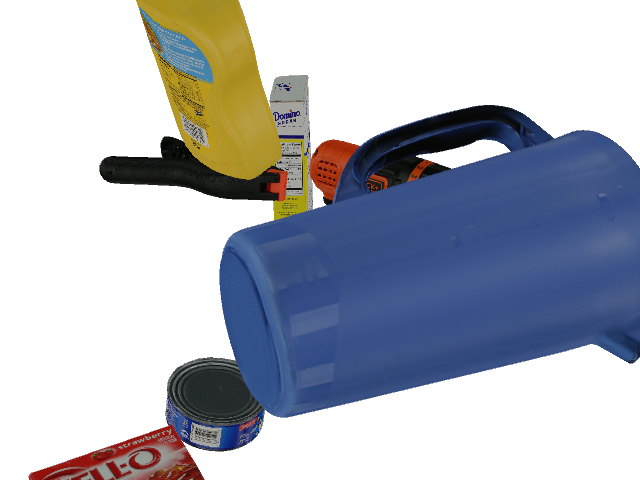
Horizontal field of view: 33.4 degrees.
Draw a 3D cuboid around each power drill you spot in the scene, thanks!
[{"bbox_3d":[0.067,0.019,0.894,0.185,0.188,0.057,20,25,33],"label":"power drill"}]

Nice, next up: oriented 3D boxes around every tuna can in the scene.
[{"bbox_3d":[-0.089,0.139,0.909,0.086,0.034,0.086,7,32,-5],"label":"tuna can"}]

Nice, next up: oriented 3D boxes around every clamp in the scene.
[{"bbox_3d":[-0.116,-0.063,0.993,0.172,0.039,0.120,13,27,30],"label":"clamp"}]

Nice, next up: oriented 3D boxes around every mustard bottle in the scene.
[{"bbox_3d":[-0.083,-0.135,0.742,0.058,0.191,0.096,-37,51,-20],"label":"mustard bottle"}]

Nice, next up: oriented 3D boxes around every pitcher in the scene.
[{"bbox_3d":[0.065,0.013,0.634,0.242,0.145,0.149,-13,20,-19],"label":"pitcher"}]

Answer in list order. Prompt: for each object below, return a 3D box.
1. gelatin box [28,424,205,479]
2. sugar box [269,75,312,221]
[{"bbox_3d":[-0.111,0.145,0.596,0.089,0.030,0.073,-16,28,-20],"label":"gelatin box"},{"bbox_3d":[-0.034,-0.093,1.229,0.048,0.176,0.093,-2,26,3],"label":"sugar box"}]
